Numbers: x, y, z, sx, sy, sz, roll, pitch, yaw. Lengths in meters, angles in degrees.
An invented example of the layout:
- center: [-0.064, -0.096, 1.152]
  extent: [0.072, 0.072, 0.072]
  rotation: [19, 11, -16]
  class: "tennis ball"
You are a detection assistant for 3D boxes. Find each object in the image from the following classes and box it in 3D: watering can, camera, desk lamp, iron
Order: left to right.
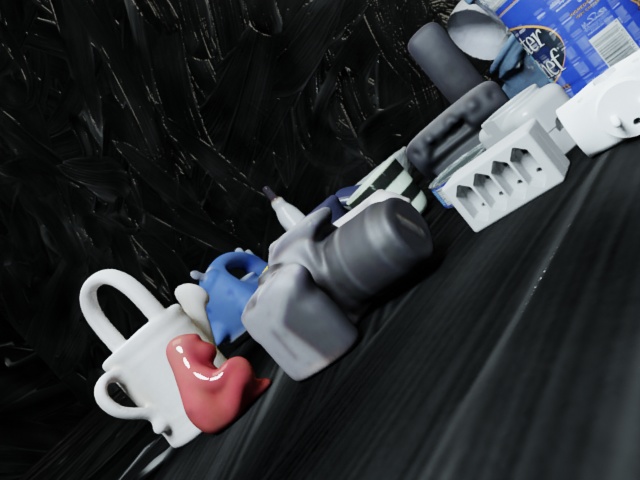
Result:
- center: [-0.176, 0.111, 0.614]
  extent: [0.101, 0.194, 0.173]
  rotation: [-39, 4, 14]
  class: "watering can"
- center: [-0.127, 0.074, 0.988]
  extent: [0.118, 0.141, 0.258]
  rotation: [-39, 4, 19]
  class: "iron"
- center: [0.016, 0.022, 0.479]
  extent: [0.136, 0.101, 0.143]
  rotation: [-37, 5, 35]
  class: "camera"
- center: [0.365, -0.392, 1.048]
  extent: [0.203, 0.213, 0.118]
  rotation: [-41, 4, -15]
  class: "desk lamp"

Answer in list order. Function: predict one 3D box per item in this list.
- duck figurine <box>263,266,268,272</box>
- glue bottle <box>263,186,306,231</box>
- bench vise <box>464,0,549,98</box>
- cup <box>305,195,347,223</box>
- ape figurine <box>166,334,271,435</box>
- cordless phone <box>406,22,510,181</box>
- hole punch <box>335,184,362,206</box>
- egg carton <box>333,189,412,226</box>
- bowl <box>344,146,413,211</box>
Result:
- center: [-0.027, 0.057, 0.612]
  extent: [0.104, 0.086, 0.077]
  rotation: [-39, 4, 9]
  class: "duck figurine"
- center: [-0.035, -0.020, 0.937]
  extent: [0.037, 0.173, 0.078]
  rotation: [-41, 4, -14]
  class: "glue bottle"
- center: [0.315, -0.338, 0.854]
  extent: [0.207, 0.220, 0.122]
  rotation: [-37, 5, 39]
  class: "bench vise"
- center: [0.008, 0.003, 0.840]
  extent: [0.118, 0.095, 0.091]
  rotation: [-42, 5, -30]
  class: "cup"
- center: [-0.104, 0.125, 0.529]
  extent: [0.076, 0.092, 0.077]
  rotation: [-42, 4, -25]
  class: "ape figurine"
- center: [0.158, -0.175, 0.751]
  extent: [0.147, 0.185, 0.094]
  rotation: [-39, 4, 15]
  class: "cordless phone"
- center: [0.087, -0.068, 0.925]
  extent: [0.101, 0.091, 0.109]
  rotation: [-39, 4, 20]
  class: "hole punch"
- center: [0.041, 0.007, 0.649]
  extent: [0.150, 0.069, 0.107]
  rotation: [-36, 6, 48]
  class: "egg carton"
- center: [0.119, -0.099, 1.098]
  extent: [0.167, 0.075, 0.167]
  rotation: [-40, 4, 4]
  class: "bowl"
